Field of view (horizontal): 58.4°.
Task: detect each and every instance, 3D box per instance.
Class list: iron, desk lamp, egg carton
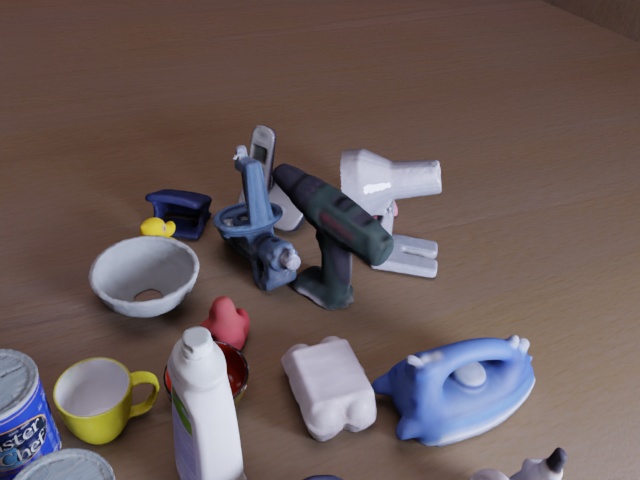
[{"bbox_3d":[0.210,0.182,0.792,0.259,0.141,0.118,-10,41,-20],"label":"iron"},{"bbox_3d":[0.128,-0.056,1.023,0.203,0.214,0.118,9,38,4],"label":"desk lamp"},{"bbox_3d":[0.012,0.203,0.797,0.107,0.069,0.150,-10,41,-20],"label":"egg carton"}]

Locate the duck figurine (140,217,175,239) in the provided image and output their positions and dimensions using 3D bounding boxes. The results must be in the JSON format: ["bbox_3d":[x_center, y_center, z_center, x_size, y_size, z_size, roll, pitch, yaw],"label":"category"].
[{"bbox_3d":[-0.292,0.003,0.994,0.105,0.086,0.077,-26,48,-34],"label":"duck figurine"}]

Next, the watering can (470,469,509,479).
[{"bbox_3d":[0.159,0.312,0.579,0.173,0.194,0.100,-20,45,-29],"label":"watering can"}]

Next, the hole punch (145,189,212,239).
[{"bbox_3d":[-0.266,-0.066,1.080,0.108,0.091,0.101,9,38,4],"label":"hole punch"}]

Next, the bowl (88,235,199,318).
[{"bbox_3d":[-0.277,0.070,0.920,0.167,0.075,0.167,4,38,-3],"label":"bowl"}]

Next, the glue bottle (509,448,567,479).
[{"bbox_3d":[0.242,0.284,0.643,0.037,0.173,0.078,2,38,-4],"label":"glue bottle"}]

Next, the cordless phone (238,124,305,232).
[{"bbox_3d":[-0.082,-0.118,1.095,0.147,0.185,0.094,22,41,20],"label":"cordless phone"}]

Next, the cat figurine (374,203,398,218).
[{"bbox_3d":[0.104,-0.114,1.170,0.127,0.118,0.067,32,45,29],"label":"cat figurine"}]

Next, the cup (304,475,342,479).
[{"bbox_3d":[-0.012,0.321,0.624,0.118,0.095,0.091,1,39,-6],"label":"cup"}]

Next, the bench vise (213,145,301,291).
[{"bbox_3d":[-0.094,-0.040,0.967,0.206,0.220,0.122,27,43,24],"label":"bench vise"}]

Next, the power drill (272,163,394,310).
[{"bbox_3d":[0.009,0.003,0.936,0.229,0.208,0.076,28,43,25],"label":"power drill"}]

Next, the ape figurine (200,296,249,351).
[{"bbox_3d":[-0.143,0.122,0.860,0.078,0.092,0.076,-6,40,-15],"label":"ape figurine"}]
